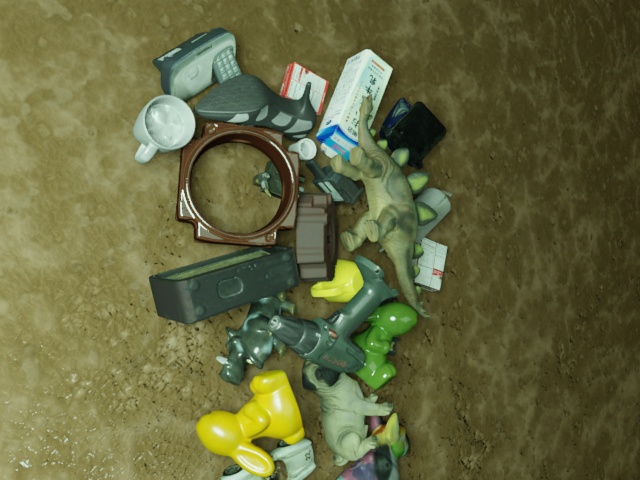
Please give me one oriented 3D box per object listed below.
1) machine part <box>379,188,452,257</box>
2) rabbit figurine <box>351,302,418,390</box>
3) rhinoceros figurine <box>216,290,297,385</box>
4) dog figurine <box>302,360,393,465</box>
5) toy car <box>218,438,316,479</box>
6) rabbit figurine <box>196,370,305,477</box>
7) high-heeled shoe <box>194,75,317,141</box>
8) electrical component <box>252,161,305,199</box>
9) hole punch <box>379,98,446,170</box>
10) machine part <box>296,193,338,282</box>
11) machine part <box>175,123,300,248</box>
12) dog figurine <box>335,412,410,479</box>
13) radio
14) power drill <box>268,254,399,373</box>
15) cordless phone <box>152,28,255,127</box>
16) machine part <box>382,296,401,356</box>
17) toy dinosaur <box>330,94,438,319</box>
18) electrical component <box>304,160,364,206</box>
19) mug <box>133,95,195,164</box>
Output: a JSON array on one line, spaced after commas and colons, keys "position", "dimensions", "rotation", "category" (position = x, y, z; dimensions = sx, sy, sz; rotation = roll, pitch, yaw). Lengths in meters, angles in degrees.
[{"position": [0.213, -0.042, 1.196], "dimensions": [0.243, 0.079, 0.079], "rotation": [-43, 112, -28], "category": "machine part"}, {"position": [0.117, 0.189, 1.086], "dimensions": [0.159, 0.121, 0.170], "rotation": [40, 89, 16], "category": "rabbit figurine"}, {"position": [-0.115, 0.163, 0.947], "dimensions": [0.073, 0.112, 0.190], "rotation": [65, 39, -48], "category": "rhinoceros figurine"}, {"position": [0.020, 0.328, 1.053], "dimensions": [0.190, 0.121, 0.172], "rotation": [34, 67, -14], "category": "dog figurine"}, {"position": [-0.097, 0.427, 0.981], "dimensions": [0.202, 0.056, 0.073], "rotation": [-15, 98, -34], "category": "toy car"}, {"position": [-0.123, 0.320, 0.928], "dimensions": [0.173, 0.122, 0.162], "rotation": [-14, 85, -21], "category": "rabbit figurine"}, {"position": [-0.112, -0.216, 0.963], "dimensions": [0.249, 0.145, 0.086], "rotation": [-16, 64, -26], "category": "high-heeled shoe"}, {"position": [-0.075, -0.107, 1.017], "dimensions": [0.102, 0.045, 0.078], "rotation": [26, 76, -31], "category": "electrical component"}, {"position": [0.198, -0.242, 1.197], "dimensions": [0.116, 0.092, 0.142], "rotation": [-47, 120, 7], "category": "hole punch"}, {"position": [-0.002, -0.003, 1.000], "dimensions": [0.056, 0.179, 0.179], "rotation": [0, 90, 10], "category": "machine part"}, {"position": [-0.139, -0.090, 0.915], "dimensions": [0.201, 0.087, 0.201], "rotation": [5, 86, -15], "category": "machine part"}, {"position": [0.100, 0.454, 1.091], "dimensions": [0.191, 0.108, 0.219], "rotation": [15, 76, -31], "category": "dog figurine"}, {"position": [-0.155, 0.068, 0.905], "dimensions": [0.229, 0.131, 0.073], "rotation": [-18, 101, -33], "category": "radio"}, {"position": [0.037, 0.129, 0.950], "dimensions": [0.207, 0.086, 0.231], "rotation": [-55, 130, -13], "category": "power drill"}, {"position": [-0.187, -0.254, 0.930], "dimensions": [0.146, 0.089, 0.184], "rotation": [-45, 128, -28], "category": "cordless phone"}, {"position": [0.138, 0.183, 1.163], "dimensions": [0.084, 0.039, 0.138], "rotation": [2, 89, -26], "category": "machine part"}, {"position": [0.141, -0.046, 1.049], "dimensions": [0.198, 0.105, 0.470], "rotation": [-18, 104, -36], "category": "toy dinosaur"}, {"position": [0.023, -0.123, 1.070], "dimensions": [0.119, 0.075, 0.048], "rotation": [48, 65, -21], "category": "electrical component"}, {"position": [-0.259, -0.168, 0.855], "dimensions": [0.080, 0.107, 0.109], "rotation": [28, 78, -29], "category": "mug"}]
